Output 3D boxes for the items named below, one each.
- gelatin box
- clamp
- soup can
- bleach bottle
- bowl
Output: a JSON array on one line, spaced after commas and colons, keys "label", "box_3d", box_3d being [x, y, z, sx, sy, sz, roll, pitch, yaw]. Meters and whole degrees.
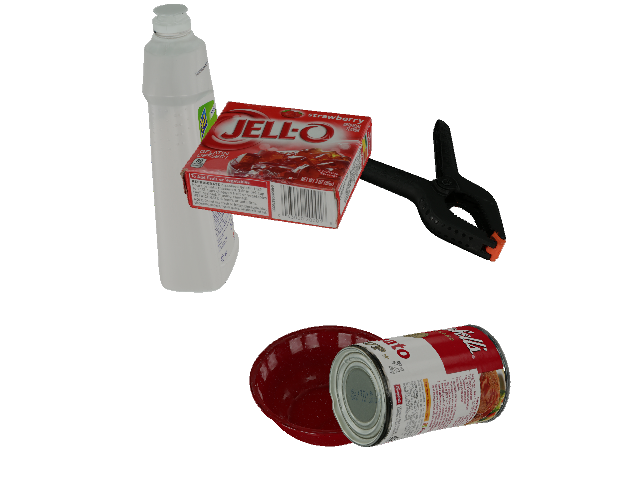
[{"label": "gelatin box", "box_3d": [-0.023, -0.044, 0.594, 0.089, 0.030, 0.073, 9, 40, 15]}, {"label": "clamp", "box_3d": [0.127, -0.054, 1.215, 0.164, 0.210, 0.036, -15, -38, -27]}, {"label": "soup can", "box_3d": [0.065, 0.096, 0.708, 0.102, 0.068, 0.069, -5, 3, -32]}, {"label": "bleach bottle", "box_3d": [-0.116, -0.083, 0.932, 0.068, 0.251, 0.102, 1, 30, 5]}, {"label": "bowl", "box_3d": [0.010, 0.158, 1.090, 0.162, 0.055, 0.162, -2, 35, 1]}]
